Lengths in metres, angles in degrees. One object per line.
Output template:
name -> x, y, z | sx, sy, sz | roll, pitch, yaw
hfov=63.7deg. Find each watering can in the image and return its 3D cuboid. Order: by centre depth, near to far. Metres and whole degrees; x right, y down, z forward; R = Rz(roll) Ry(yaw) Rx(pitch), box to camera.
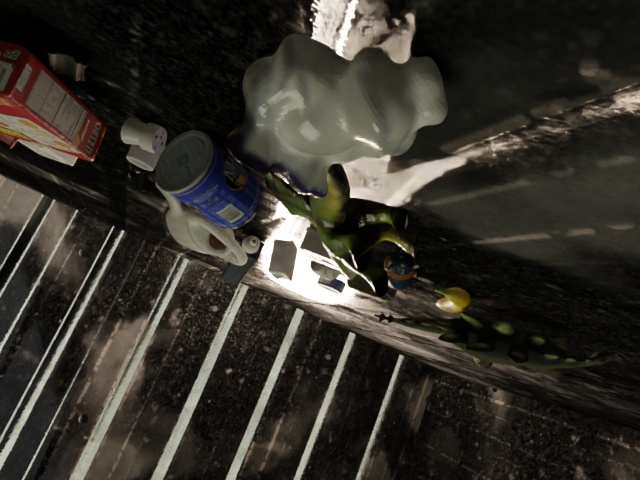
watering can -> -0.319, -0.051, 1.272 | 0.225, 0.105, 0.342 | 9, 148, 50

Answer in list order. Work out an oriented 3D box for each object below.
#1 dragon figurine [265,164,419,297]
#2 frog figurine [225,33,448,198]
dragon figurine -> 0.002, -0.038, 0.755 | 0.245, 0.123, 0.402 | 24, 161, 37
frog figurine -> 0.017, -0.116, 0.426 | 0.157, 0.126, 0.135 | -31, 125, 28
